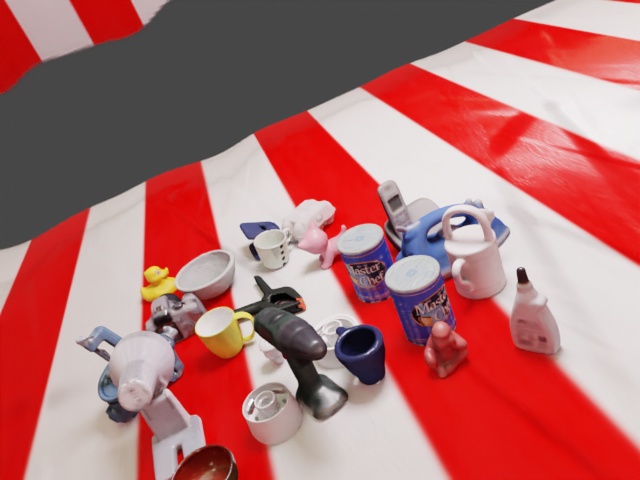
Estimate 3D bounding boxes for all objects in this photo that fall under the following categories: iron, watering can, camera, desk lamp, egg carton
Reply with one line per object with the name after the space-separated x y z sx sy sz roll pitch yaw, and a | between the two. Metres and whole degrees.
0.282 -0.019 1.227 0.258 0.142 0.118 -26 30 -6 | iron
0.296 0.008 1.121 0.100 0.194 0.173 -11 32 20 | watering can
-0.354 0.172 1.393 0.143 0.101 0.136 -26 30 -5 | camera
-0.300 0.294 1.046 0.118 0.214 0.202 -27 30 -7 | desk lamp
-0.031 -0.052 1.563 0.107 0.069 0.150 10 43 44 | egg carton

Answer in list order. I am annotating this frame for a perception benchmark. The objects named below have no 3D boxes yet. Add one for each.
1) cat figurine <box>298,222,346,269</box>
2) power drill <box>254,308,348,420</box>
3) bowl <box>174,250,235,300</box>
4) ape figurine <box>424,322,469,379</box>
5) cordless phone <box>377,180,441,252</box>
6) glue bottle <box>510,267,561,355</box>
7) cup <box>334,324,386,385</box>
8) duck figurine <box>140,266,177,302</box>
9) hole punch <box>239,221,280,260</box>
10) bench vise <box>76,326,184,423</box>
0.013 0.005 1.394 0.127 0.118 0.067 -21 30 4 | cat figurine
-0.028 0.210 1.001 0.076 0.209 0.228 -36 32 -21 | power drill
-0.285 0.103 1.482 0.167 0.075 0.167 -17 30 11 | bowl
0.216 0.182 0.999 0.077 0.092 0.076 -13 32 17 | ape figurine
0.207 -0.070 1.315 0.148 0.185 0.093 -36 33 -22 | cordless phone
0.345 0.113 0.940 0.077 0.173 0.037 7 42 41 | glue bottle
0.074 0.211 1.044 0.092 0.095 0.117 -35 32 -19 | cup
-0.448 0.114 1.564 0.104 0.086 0.077 -25 30 -3 | duck figurine
-0.158 -0.016 1.571 0.101 0.091 0.108 -28 30 -9 | hole punch
-0.401 0.241 1.194 0.121 0.220 0.208 -5 35 28 | bench vise
